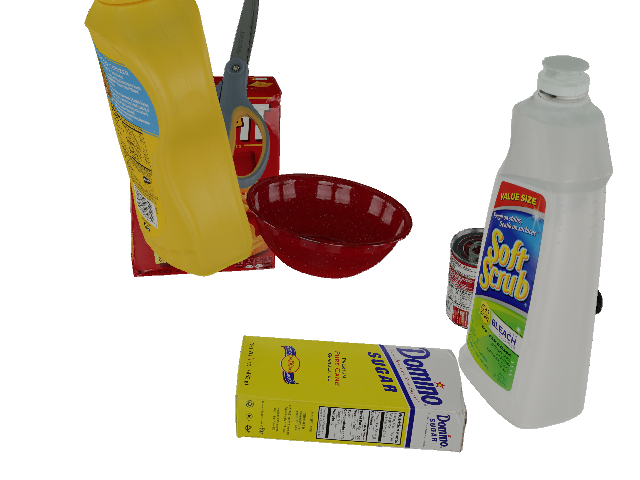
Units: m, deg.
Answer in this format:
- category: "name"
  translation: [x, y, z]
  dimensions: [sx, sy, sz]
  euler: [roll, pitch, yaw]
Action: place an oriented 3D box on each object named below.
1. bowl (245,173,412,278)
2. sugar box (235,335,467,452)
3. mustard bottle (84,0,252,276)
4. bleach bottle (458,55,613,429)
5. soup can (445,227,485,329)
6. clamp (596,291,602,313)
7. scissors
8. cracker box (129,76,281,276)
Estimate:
- category: "bowl"
  translation: [0.005, -0.009, 1.031]
  dimensions: [0.162, 0.055, 0.162]
  euler: [8, 26, -4]
- category: "sugar box"
  translation: [0.023, 0.119, 0.844]
  dimensions: [0.176, 0.048, 0.093]
  euler: [1, 26, -1]
- category: "mustard bottle"
  translation: [-0.088, -0.079, 0.589]
  dimensions: [0.058, 0.191, 0.096]
  euler: [-24, 37, -19]
- category: "bleach bottle"
  translation: [0.144, -0.002, 0.709]
  dimensions: [0.068, 0.251, 0.103]
  euler: [-11, 31, -18]
- category: "soup can"
  translation: [0.181, 0.046, 1.241]
  dimensions: [0.068, 0.102, 0.068]
  euler: [0, 38, 0]
- category: "clamp"
  translation: [0.194, 0.006, 0.963]
  dimensions: [0.120, 0.171, 0.039]
  euler: [-25, 9, -40]
- category: "scissors"
  translation: [-0.086, -0.126, 0.853]
  dimensions: [0.096, 0.202, 0.016]
  euler: [-8, -30, -2]
- category: "cracker box"
  translation: [-0.129, -0.070, 1.182]
  dimensions: [0.164, 0.214, 0.072]
  euler: [-2, 24, -12]
